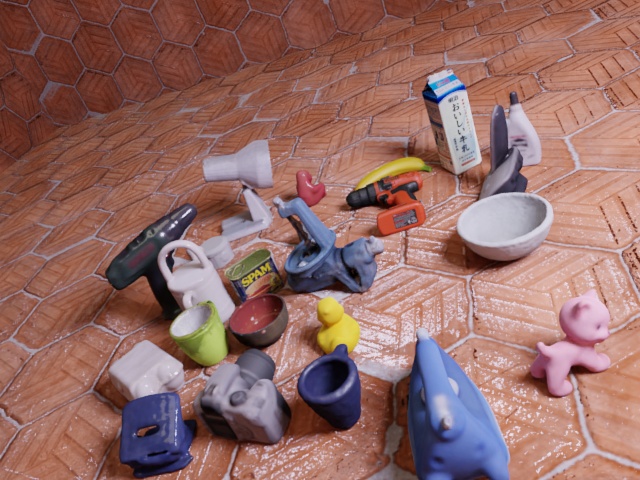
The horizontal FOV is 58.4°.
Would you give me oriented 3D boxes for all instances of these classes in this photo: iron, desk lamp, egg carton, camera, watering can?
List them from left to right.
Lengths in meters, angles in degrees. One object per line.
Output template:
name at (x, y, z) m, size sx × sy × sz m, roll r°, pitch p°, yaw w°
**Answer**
egg carton at (-0.321, 0.249, 1.057) m, size 0.149 × 0.069 × 0.107 m, roll 14°, pitch 46°, yaw 46°
watering can at (-0.258, 0.079, 1.161) m, size 0.101 × 0.194 × 0.172 m, roll -29°, pitch 31°, yaw -12°
desk lamp at (-0.189, -0.128, 1.423) m, size 0.203 × 0.214 × 0.117 m, roll -21°, pitch 30°, yaw 2°
camera at (-0.115, 0.236, 0.911) m, size 0.142 × 0.101 × 0.137 m, roll -3°, pitch 36°, yaw 30°
iron at (0.156, 0.197, 0.755) m, size 0.118 × 0.142 × 0.258 m, roll -18°, pitch 31°, yaw 7°

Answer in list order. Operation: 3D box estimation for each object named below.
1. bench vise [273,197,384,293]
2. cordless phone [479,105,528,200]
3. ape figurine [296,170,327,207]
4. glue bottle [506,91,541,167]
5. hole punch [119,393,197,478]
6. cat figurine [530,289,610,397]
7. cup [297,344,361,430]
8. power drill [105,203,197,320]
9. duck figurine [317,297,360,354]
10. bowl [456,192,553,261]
bench vise at (0.010, -0.003, 1.089) m, size 0.207 × 0.220 × 0.121 m, roll -17°, pitch 31°, yaw 9°
cordless phone at (0.356, -0.165, 1.155) m, size 0.094 × 0.185 × 0.148 m, roll -6°, pitch 34°, yaw 26°
ape figurine at (-0.032, -0.137, 1.457) m, size 0.077 × 0.092 × 0.076 m, roll 13°, pitch 45°, yaw 44°
glue bottle at (0.429, -0.241, 1.239) m, size 0.078 × 0.173 × 0.037 m, roll -5°, pitch 35°, yaw 27°
hole punch at (-0.259, 0.306, 0.903) m, size 0.108 × 0.091 × 0.101 m, roll -16°, pitch 31°, yaw 11°
cat figurine at (0.339, 0.128, 0.769) m, size 0.128 × 0.118 × 0.067 m, roll -30°, pitch 31°, yaw -12°
cup at (0.027, 0.222, 0.847) m, size 0.091 × 0.095 × 0.118 m, roll -6°, pitch 34°, yaw 27°
power drill at (-0.325, 0.058, 1.223) m, size 0.230 × 0.209 × 0.075 m, roll -34°, pitch 32°, yaw -20°
duck figurine at (0.023, 0.142, 0.985) m, size 0.077 × 0.086 × 0.104 m, roll -19°, pitch 31°, yaw 6°
bowl at (0.337, -0.013, 1.036) m, size 0.167 × 0.075 × 0.167 m, roll -16°, pitch 31°, yaw 10°
